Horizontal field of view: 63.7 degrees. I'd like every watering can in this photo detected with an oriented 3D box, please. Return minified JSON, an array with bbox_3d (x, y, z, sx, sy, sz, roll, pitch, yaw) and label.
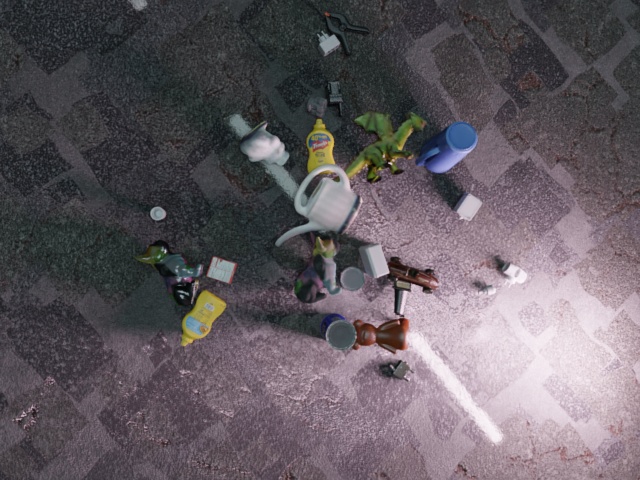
[{"bbox_3d":[0.005,-0.090,1.785,0.224,0.105,0.345,28,100,-9],"label":"watering can"}]

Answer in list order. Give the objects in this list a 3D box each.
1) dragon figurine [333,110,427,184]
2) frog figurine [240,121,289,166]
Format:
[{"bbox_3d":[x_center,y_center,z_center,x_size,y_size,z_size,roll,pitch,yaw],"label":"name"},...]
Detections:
[{"bbox_3d":[0.189,-0.341,1.829,0.410,0.120,0.246,-16,73,4],"label":"dragon figurine"},{"bbox_3d":[-0.190,-0.308,1.758,0.136,0.125,0.158,-31,104,26],"label":"frog figurine"}]
